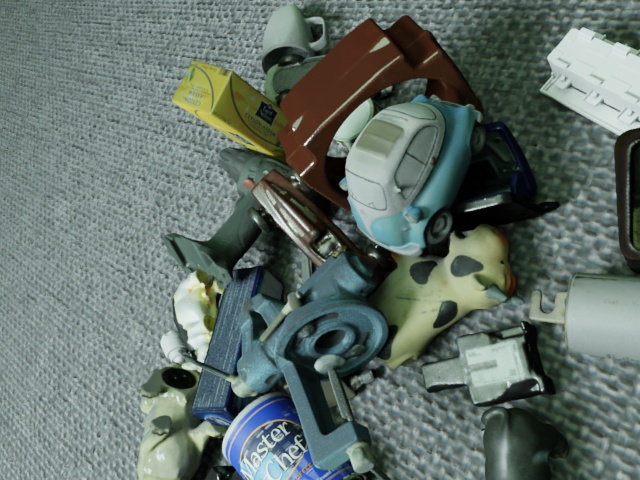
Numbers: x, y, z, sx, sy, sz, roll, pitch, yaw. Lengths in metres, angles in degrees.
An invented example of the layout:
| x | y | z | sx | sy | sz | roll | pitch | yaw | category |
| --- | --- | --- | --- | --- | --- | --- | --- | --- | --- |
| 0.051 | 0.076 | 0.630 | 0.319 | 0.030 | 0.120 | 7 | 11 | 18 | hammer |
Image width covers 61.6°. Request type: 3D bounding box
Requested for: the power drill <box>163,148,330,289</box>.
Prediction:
| x | y | z | sx | sy | sz | roll | pitch | yaw | category |
| --- | --- | --- | --- | --- | --- | --- | --- | --- | --- |
| -0.116 | -0.039 | 0.755 | 0.232 | 0.085 | 0.207 | 23 | 52 | 32 | power drill |

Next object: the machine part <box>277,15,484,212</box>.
| x | y | z | sx | sy | sz | roll | pitch | yaw | category |
| --- | --- | --- | --- | --- | --- | --- | --- | --- | --- |
| 0.069 | -0.134 | 0.616 | 0.201 | 0.200 | 0.087 | -41 | 54 | 17 | machine part |

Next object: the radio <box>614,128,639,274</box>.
| x | y | z | sx | sy | sz | roll | pitch | yaw | category |
| --- | --- | --- | --- | --- | --- | --- | --- | --- | --- |
| 0.380 | -0.047 | 0.452 | 0.230 | 0.073 | 0.131 | -7 | 71 | 32 | radio |

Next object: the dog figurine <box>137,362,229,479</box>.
| x | y | z | sx | sy | sz | roll | pitch | yaw | category |
| --- | --- | --- | --- | --- | --- | --- | --- | --- | --- |
| -0.212 | 0.289 | 0.743 | 0.172 | 0.121 | 0.190 | -112 | 41 | -66 | dog figurine |

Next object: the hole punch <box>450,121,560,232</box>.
| x | y | z | sx | sy | sz | roll | pitch | yaw | category |
| --- | --- | --- | --- | --- | --- | --- | --- | --- | --- |
| 0.166 | -0.059 | 0.577 | 0.142 | 0.115 | 0.092 | -16 | 72 | 33 | hole punch |

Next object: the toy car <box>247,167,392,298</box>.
| x | y | z | sx | sy | sz | roll | pitch | yaw | category |
| --- | --- | --- | --- | --- | --- | --- | --- | --- | --- |
| -0.001 | -0.002 | 0.654 | 0.089 | 0.053 | 0.202 | -43 | 93 | 0 | toy car |

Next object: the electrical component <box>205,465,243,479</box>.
| x | y | z | sx | sy | sz | roll | pitch | yaw | category |
| --- | --- | --- | --- | --- | --- | --- | --- | --- | --- |
| -0.105 | 0.348 | 0.665 | 0.115 | 0.058 | 0.134 | 32 | 94 | 35 | electrical component |

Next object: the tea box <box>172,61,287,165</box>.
| x | y | z | sx | sy | sz | roll | pitch | yaw | category |
| --- | --- | --- | --- | --- | --- | --- | --- | --- | --- |
| -0.113 | -0.180 | 0.777 | 0.098 | 0.169 | 0.068 | 27 | 89 | 39 | tea box |

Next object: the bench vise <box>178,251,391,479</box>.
| x | y | z | sx | sy | sz | roll | pitch | yaw | category |
| --- | --- | --- | --- | --- | --- | --- | --- | --- | --- |
| -0.012 | 0.133 | 0.548 | 0.223 | 0.128 | 0.241 | -37 | 42 | 12 | bench vise |

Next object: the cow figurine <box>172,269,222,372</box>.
| x | y | z | sx | sy | sz | roll | pitch | yaw | category |
| --- | --- | --- | --- | --- | --- | --- | --- | --- | --- |
| -0.171 | 0.134 | 0.775 | 0.098 | 0.068 | 0.167 | -36 | 54 | 26 | cow figurine |

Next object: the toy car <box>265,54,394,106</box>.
| x | y | z | sx | sy | sz | roll | pitch | yaw | category |
| --- | --- | --- | --- | --- | --- | --- | --- | --- | --- |
| 0.014 | -0.230 | 0.767 | 0.202 | 0.056 | 0.073 | -1 | 82 | 22 | toy car |

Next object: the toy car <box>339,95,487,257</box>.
| x | y | z | sx | sy | sz | roll | pitch | yaw | category |
| --- | --- | --- | --- | --- | --- | --- | --- | --- | --- |
| 0.080 | -0.071 | 0.512 | 0.109 | 0.103 | 0.161 | 33 | 98 | 41 | toy car |

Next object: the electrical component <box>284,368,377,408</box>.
| x | y | z | sx | sy | sz | roll | pitch | yaw | category |
| --- | --- | --- | --- | --- | --- | --- | --- | --- | --- |
| 0.007 | 0.158 | 0.648 | 0.102 | 0.078 | 0.045 | -38 | 21 | 24 | electrical component |

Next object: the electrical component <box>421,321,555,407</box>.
| x | y | z | sx | sy | sz | roll | pitch | yaw | category |
| --- | --- | --- | --- | --- | --- | --- | --- | --- | --- |
| 0.170 | 0.134 | 0.553 | 0.119 | 0.047 | 0.075 | -25 | 62 | 26 | electrical component |

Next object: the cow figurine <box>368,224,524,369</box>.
| x | y | z | sx | sy | sz | roll | pitch | yaw | category |
| --- | --- | --- | --- | --- | --- | --- | --- | --- | --- |
| 0.127 | 0.061 | 0.585 | 0.195 | 0.085 | 0.127 | -49 | 56 | 15 | cow figurine |

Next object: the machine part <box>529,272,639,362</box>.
| x | y | z | sx | sy | sz | roll | pitch | yaw | category |
| --- | --- | --- | --- | --- | --- | --- | --- | --- | --- |
| 0.307 | 0.072 | 0.461 | 0.243 | 0.079 | 0.079 | 3 | 76 | 34 | machine part |

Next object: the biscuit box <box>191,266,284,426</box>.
| x | y | z | sx | sy | sz | roll | pitch | yaw | category |
| --- | --- | --- | --- | --- | --- | --- | --- | --- | --- |
| -0.104 | 0.136 | 0.701 | 0.063 | 0.059 | 0.203 | -11 | 51 | 31 | biscuit box |

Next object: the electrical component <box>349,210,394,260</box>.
| x | y | z | sx | sy | sz | roll | pitch | yaw | category |
| --- | --- | --- | --- | --- | --- | --- | --- | --- | --- |
| 0.077 | -0.004 | 0.645 | 0.021 | 0.094 | 0.063 | -52 | 28 | 18 | electrical component |

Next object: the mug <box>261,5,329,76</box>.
| x | y | z | sx | sy | sz | roll | pitch | yaw | category |
| --- | --- | --- | --- | --- | --- | --- | --- | --- | --- |
| -0.039 | -0.313 | 0.829 | 0.110 | 0.080 | 0.107 | -20 | 59 | 29 | mug |

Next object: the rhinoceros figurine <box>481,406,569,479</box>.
| x | y | z | sx | sy | sz | roll | pitch | yaw | category |
| --- | --- | --- | --- | --- | --- | --- | --- | --- | --- |
| 0.177 | 0.247 | 0.472 | 0.073 | 0.112 | 0.190 | -6 | 63 | 31 | rhinoceros figurine |
